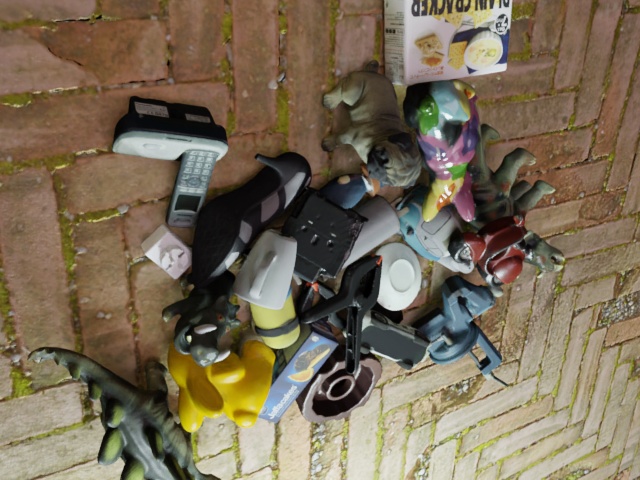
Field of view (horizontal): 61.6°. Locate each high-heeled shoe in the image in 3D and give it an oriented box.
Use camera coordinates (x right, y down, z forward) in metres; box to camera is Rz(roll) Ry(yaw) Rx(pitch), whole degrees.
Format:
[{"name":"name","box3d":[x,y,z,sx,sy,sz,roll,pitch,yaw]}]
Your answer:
[{"name":"high-heeled shoe","box3d":[-0.102,-0.030,0.835,0.248,0.086,0.145,-60,151,5]}]

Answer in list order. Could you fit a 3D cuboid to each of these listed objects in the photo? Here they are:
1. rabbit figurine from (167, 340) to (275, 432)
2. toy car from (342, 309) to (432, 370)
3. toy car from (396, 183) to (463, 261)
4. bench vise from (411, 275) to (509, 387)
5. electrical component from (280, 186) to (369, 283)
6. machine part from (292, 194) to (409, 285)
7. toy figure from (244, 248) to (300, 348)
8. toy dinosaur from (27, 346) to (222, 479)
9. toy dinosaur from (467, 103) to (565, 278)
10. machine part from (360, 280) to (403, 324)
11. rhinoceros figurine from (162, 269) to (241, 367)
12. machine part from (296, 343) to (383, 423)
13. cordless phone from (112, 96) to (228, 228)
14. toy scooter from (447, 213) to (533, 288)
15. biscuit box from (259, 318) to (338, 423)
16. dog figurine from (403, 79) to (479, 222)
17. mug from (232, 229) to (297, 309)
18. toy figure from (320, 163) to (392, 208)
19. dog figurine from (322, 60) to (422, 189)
[{"name":"rabbit figurine","box3d":[-0.176,0.228,0.870,0.173,0.162,0.122,38,127,-20]},{"name":"toy car","box3d":[0.134,0.190,1.031,0.201,0.056,0.073,26,102,-30]},{"name":"toy car","box3d":[0.212,-0.019,1.000,0.109,0.103,0.161,-44,122,-5]},{"name":"bench vise","box3d":[0.311,0.193,1.120,0.223,0.129,0.240,-40,106,1]},{"name":"electrical component","box3d":[-0.002,-0.003,0.848,0.115,0.058,0.134,28,96,8]},{"name":"machine part","box3d":[0.052,-0.004,0.933,0.243,0.079,0.079,-33,122,-11]},{"name":"toy figure","box3d":[-0.082,0.098,0.896,0.082,0.089,0.179,-13,119,-15]},{"name":"toy dinosaur","box3d":[-0.265,0.276,0.800,0.105,0.199,0.470,-33,124,-3]},{"name":"toy dinosaur","box3d":[0.327,-0.082,1.034,0.404,0.131,0.192,40,88,-28]},{"name":"machine part","box3d":[0.114,0.126,1.046,0.084,0.039,0.138,-51,123,-7]},{"name":"rhinoceros figurine","box3d":[-0.168,0.112,0.801,0.112,0.190,0.073,-13,120,7]},{"name":"machine part","box3d":[0.033,0.274,1.040,0.179,0.056,0.179,-17,128,-23]},{"name":"cordless phone","box3d":[-0.219,-0.097,0.755,0.146,0.089,0.184,2,128,-30]},{"name":"toy scooter","box3d":[0.327,0.013,0.964,0.135,0.075,0.183,-40,134,24]},{"name":"biscuit box","box3d":[-0.053,0.231,0.961,0.062,0.059,0.202,28,106,-27]},{"name":"dog figurine","box3d":[0.205,-0.138,0.884,0.191,0.109,0.219,-9,97,-66]},{"name":"mug","box3d":[-0.078,0.039,0.788,0.081,0.109,0.107,21,92,8]},{"name":"toy figure","box3d":[0.066,-0.095,0.913,0.154,0.064,0.058,-29,81,-17]},{"name":"dog figurine","box3d":[0.099,-0.180,0.817,0.121,0.191,0.172,-9,113,-25]}]
